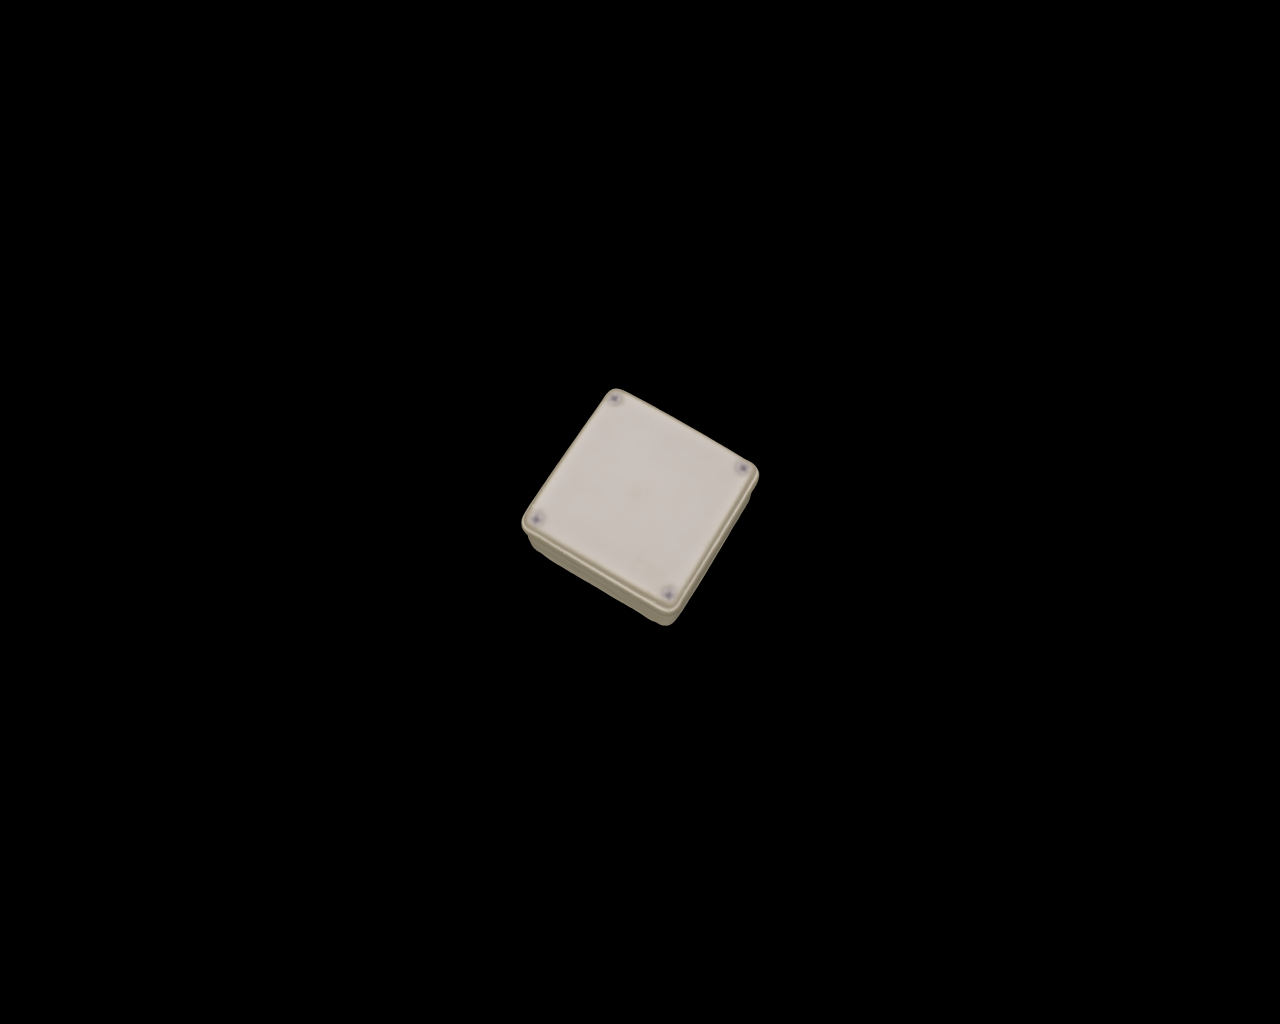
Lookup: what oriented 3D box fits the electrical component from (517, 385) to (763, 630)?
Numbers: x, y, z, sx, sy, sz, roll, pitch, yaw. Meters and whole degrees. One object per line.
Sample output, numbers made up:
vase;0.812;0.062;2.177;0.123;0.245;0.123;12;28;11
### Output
electrical component;0.001;-0.003;0.650;0.109;0.109;0.056;30;-15;9
